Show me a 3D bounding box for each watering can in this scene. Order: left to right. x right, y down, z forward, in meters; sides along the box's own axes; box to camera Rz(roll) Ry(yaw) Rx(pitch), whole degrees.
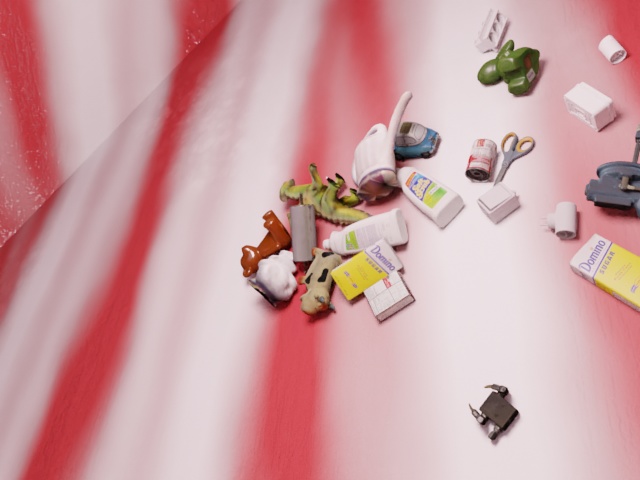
[{"bbox_3d":[0.178,-0.254,1.506,0.341,0.104,0.229,130,143,-52],"label":"watering can"}]

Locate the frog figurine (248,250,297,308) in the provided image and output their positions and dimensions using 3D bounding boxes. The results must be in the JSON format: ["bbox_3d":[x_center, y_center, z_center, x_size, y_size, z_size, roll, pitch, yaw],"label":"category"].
[{"bbox_3d":[-0.120,0.103,1.538,0.138,0.121,0.161,37,74,12],"label":"frog figurine"}]

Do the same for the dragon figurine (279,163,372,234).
[{"bbox_3d":[0.005,-0.081,1.606,0.240,0.122,0.417,-52,56,18],"label":"dragon figurine"}]
